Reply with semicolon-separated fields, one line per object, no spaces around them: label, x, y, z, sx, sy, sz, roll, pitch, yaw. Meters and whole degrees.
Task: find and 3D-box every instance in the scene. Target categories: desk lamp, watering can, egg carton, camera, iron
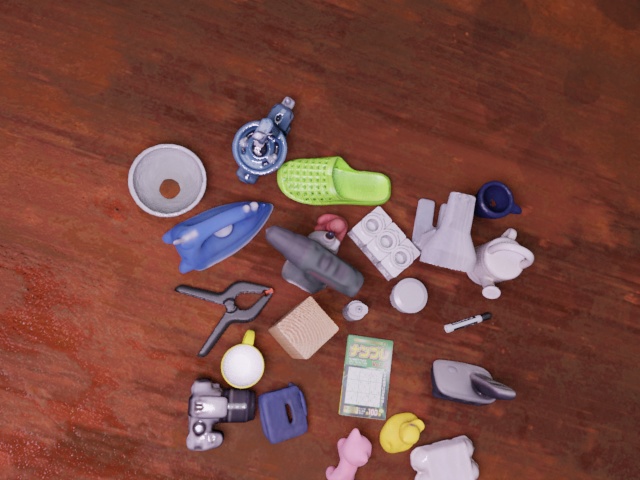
desk lamp;0.282;-0.016;1.297;0.118;0.213;0.203;12;77;-7
watering can;0.418;0.052;1.318;0.101;0.194;0.173;6;78;-9
egg carton;0.275;0.499;1.266;0.150;0.069;0.107;-11;81;-12
camera;-0.204;0.362;1.189;0.137;0.100;0.143;3;78;-10
iron;-0.209;-0.034;1.248;0.258;0.141;0.118;-30;85;-14

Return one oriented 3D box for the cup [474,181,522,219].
cup;0.423;-0.084;1.398;0.118;0.095;0.092;22;76;-5

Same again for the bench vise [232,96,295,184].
bench vise;-0.124;-0.243;1.265;0.121;0.219;0.207;13;77;-7

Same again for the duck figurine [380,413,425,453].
duck figurine;0.184;0.427;1.255;0.105;0.086;0.077;-33;86;-15

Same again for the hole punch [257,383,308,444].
hole punch;-0.076;0.367;1.217;0.101;0.091;0.108;-12;81;-12

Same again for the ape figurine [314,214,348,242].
ape figurine;0.033;-0.029;1.317;0.076;0.092;0.078;-14;81;-12

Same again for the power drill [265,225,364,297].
power drill;-0.023;0.053;1.230;0.229;0.208;0.076;28;75;-4

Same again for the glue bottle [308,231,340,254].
glue bottle;0.012;0.005;1.264;0.078;0.173;0.037;31;75;-3

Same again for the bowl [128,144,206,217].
bowl;-0.336;-0.125;1.277;0.167;0.074;0.167;2;78;-10

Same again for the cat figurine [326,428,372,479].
cat figurine;0.069;0.465;1.210;0.067;0.117;0.128;22;76;-5

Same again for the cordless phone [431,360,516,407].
cordless phone;0.332;0.315;1.254;0.147;0.185;0.094;9;77;-8
